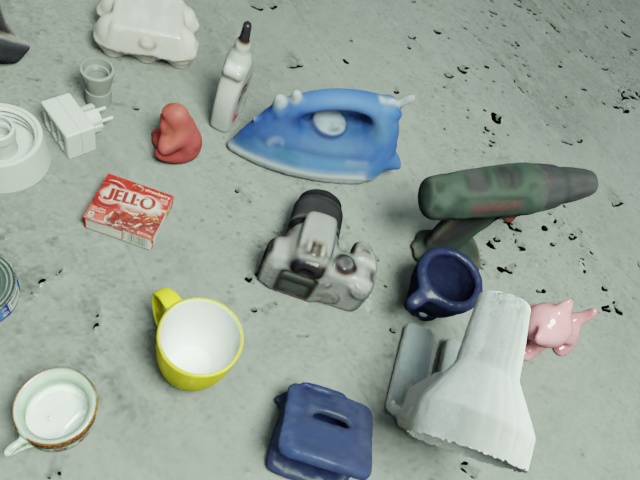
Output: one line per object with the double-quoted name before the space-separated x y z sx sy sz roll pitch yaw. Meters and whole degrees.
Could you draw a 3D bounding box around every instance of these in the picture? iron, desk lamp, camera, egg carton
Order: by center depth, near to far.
"desk lamp" 0.153 0.158 0.631 0.118 0.213 0.203 22 55 -5
"camera" 0.007 0.003 0.742 0.143 0.100 0.137 18 56 -8
"iron" 0.006 -0.167 0.819 0.259 0.141 0.118 0 60 -20
"egg carton" -0.258 -0.316 0.859 0.150 0.069 0.107 4 59 -17

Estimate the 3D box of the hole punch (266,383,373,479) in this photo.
"hole punch" 0.002 0.208 0.622 0.109 0.091 0.101 20 56 -7

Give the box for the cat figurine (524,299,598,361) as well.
"cat figurine" 0.317 0.114 0.774 0.128 0.117 0.067 -6 62 -22

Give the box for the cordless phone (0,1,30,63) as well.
"cordless phone" -0.454 -0.319 0.722 0.147 0.185 0.094 35 55 4

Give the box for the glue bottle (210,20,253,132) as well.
"glue bottle" -0.116 -0.231 0.796 0.037 0.173 0.078 22 55 -5

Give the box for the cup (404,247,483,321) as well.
"cup" 0.144 0.074 0.751 0.118 0.095 0.091 -27 72 -30

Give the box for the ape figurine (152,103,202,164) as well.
"ape figurine" -0.194 -0.149 0.768 0.076 0.092 0.078 25 55 -3

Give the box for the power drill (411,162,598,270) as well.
"power drill" 0.223 -0.032 0.774 0.230 0.208 0.075 -1 60 -20
